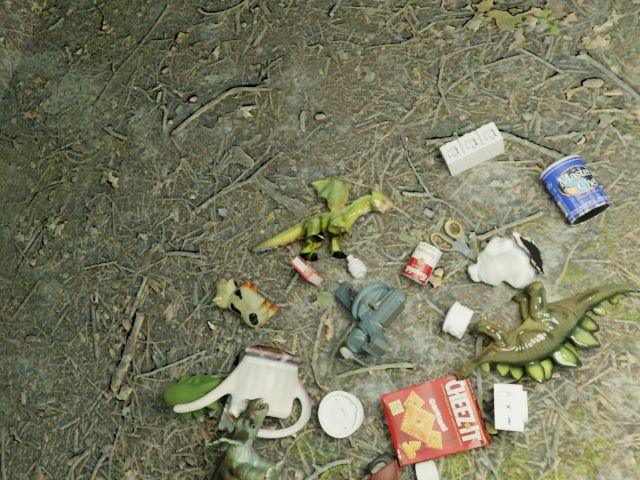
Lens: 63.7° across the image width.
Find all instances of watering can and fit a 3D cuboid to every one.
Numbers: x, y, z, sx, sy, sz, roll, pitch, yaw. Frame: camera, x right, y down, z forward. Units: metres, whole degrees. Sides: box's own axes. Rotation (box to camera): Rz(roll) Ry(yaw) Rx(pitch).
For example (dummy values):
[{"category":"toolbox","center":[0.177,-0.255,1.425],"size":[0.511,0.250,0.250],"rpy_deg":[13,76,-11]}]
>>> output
[{"category":"watering can","center":[-0.186,0.384,1.342],"size":[0.347,0.102,0.228],"rpy_deg":[13,70,-5]}]

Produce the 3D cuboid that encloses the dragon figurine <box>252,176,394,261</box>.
[{"category":"dragon figurine","center":[0.005,-0.075,1.480],"size":[0.410,0.119,0.248],"rpy_deg":[-2,56,19]}]

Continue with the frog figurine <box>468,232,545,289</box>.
[{"category":"frog figurine","center":[0.448,0.061,1.245],"size":[0.137,0.125,0.157],"rpy_deg":[51,127,0]}]
